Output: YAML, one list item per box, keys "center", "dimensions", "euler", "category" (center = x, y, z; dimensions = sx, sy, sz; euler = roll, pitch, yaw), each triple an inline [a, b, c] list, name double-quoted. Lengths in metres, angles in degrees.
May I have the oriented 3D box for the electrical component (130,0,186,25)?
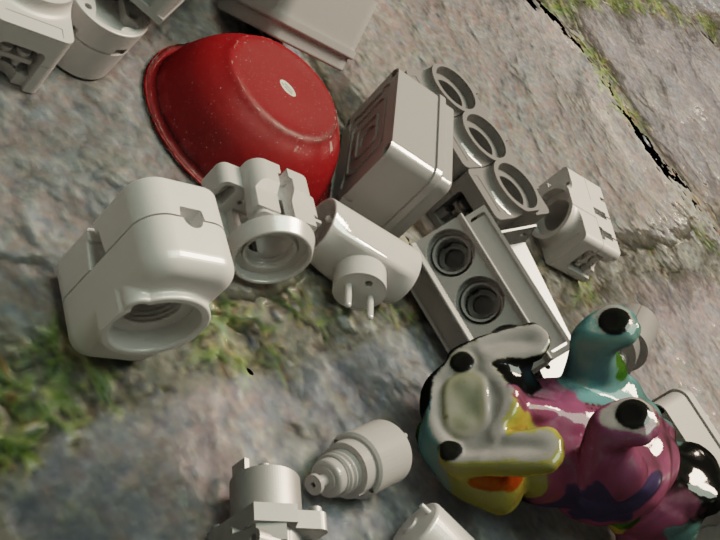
- center: [-0.144, -0.240, 0.734]
  dimensions: [0.105, 0.060, 0.186]
  euler: [40, 16, -15]
  category: "electrical component"

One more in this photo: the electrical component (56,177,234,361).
- center: [-0.111, 0.005, 0.556]
  dimensions: [0.054, 0.095, 0.059]
  euler: [11, 50, -43]
  category: "electrical component"

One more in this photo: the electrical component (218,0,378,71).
- center: [-0.050, -0.201, 0.817]
  dimensions: [0.078, 0.057, 0.113]
  euler: [20, 12, -37]
  category: "electrical component"

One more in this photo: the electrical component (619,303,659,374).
- center: [0.231, 0.065, 0.935]
  dimensions: [0.043, 0.043, 0.081]
  euler: [49, 34, -1]
  category: "electrical component"

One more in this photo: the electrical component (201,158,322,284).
- center: [-0.060, -0.029, 0.682]
  dimensions: [0.078, 0.058, 0.057]
  euler: [20, 41, -37]
  category: "electrical component"

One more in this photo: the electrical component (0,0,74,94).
- center: [-0.206, -0.162, 0.643]
  dimensions: [0.050, 0.056, 0.089]
  euler: [15, 47, -41]
  category: "electrical component"

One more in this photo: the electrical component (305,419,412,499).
- center: [-0.003, 0.113, 0.625]
  dimensions: [0.078, 0.040, 0.040]
  euler: [-13, 67, -53]
  category: "electrical component"

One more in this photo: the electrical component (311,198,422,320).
- center: [0.000, 0.000, 0.734]
  dimensions: [0.077, 0.043, 0.079]
  euler: [30, 39, -27]
  category: "electrical component"

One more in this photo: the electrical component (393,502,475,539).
- center: [0.053, 0.172, 0.632]
  dimensions: [0.078, 0.040, 0.040]
  euler: [45, 34, -8]
  category: "electrical component"

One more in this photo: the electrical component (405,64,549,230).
- center: [0.085, -0.094, 0.906]
  dimensions: [0.089, 0.062, 0.150]
  euler: [-10, 65, -52]
  category: "electrical component"

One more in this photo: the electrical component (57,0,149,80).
- center: [-0.171, -0.155, 0.684]
  dimensions: [0.055, 0.047, 0.055]
  euler: [30, 39, -27]
  category: "electrical component"

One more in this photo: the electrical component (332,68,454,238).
- center: [0.027, -0.088, 0.819]
  dimensions: [0.057, 0.078, 0.113]
  euler: [31, 38, -21]
  category: "electrical component"

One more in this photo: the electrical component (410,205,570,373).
- center: [0.091, 0.026, 0.789]
  dimensions: [0.121, 0.079, 0.063]
  euler: [60, 6, 14]
  category: "electrical component"

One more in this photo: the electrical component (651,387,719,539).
- center: [0.245, 0.157, 0.833]
  dimensions: [0.057, 0.078, 0.113]
  euler: [-13, 68, -50]
  category: "electrical component"

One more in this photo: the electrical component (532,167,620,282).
- center: [0.194, -0.044, 0.991]
  dimensions: [0.056, 0.050, 0.089]
  euler: [25, 42, -32]
  category: "electrical component"
